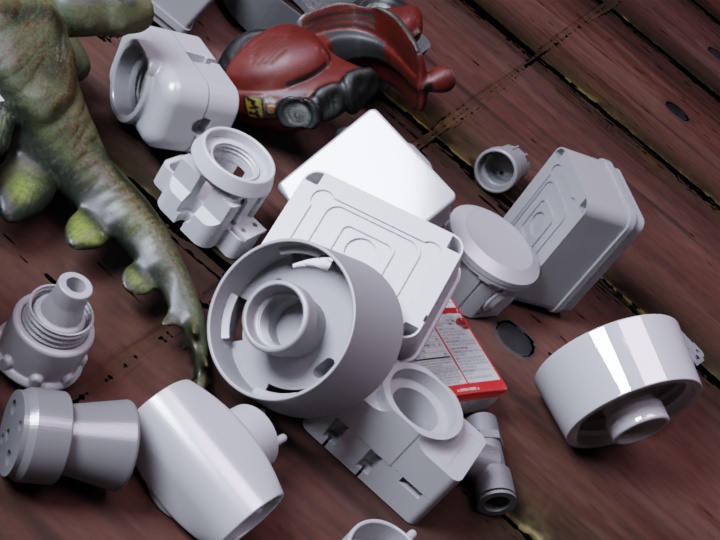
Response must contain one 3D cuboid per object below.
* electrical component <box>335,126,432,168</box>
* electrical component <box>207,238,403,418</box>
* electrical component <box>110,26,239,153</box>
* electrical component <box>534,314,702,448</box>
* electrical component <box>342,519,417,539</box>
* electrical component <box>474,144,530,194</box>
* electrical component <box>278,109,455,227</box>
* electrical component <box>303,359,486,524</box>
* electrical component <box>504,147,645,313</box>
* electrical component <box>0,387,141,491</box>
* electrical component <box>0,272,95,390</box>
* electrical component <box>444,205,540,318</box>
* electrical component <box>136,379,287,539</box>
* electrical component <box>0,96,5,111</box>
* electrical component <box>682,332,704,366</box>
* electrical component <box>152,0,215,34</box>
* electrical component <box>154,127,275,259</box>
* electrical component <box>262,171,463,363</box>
[{"bbox_3d":[0.019,-0.066,0.816,0.089,0.050,0.056,48,36,14],"label":"electrical component"},{"bbox_3d":[-0.032,0.031,0.599,0.099,0.099,0.064,57,11,26],"label":"electrical component"},{"bbox_3d":[-0.132,-0.124,0.735,0.059,0.053,0.095,5,36,-38],"label":"electrical component"},{"bbox_3d":[0.182,0.085,0.742,0.108,0.108,0.060,6,51,-37],"label":"electrical component"},{"bbox_3d":[0.003,0.152,0.525,0.043,0.077,0.079,45,35,11],"label":"electrical component"},{"bbox_3d":[0.128,-0.091,0.954,0.040,0.040,0.046,44,29,9],"label":"electrical component"},{"bbox_3d":[0.006,-0.047,0.746,0.099,0.100,0.048,48,-7,15],"label":"electrical component"},{"bbox_3d":[0.022,0.092,0.630,0.089,0.055,0.050,41,34,5],"label":"electrical component"},{"bbox_3d":[0.161,-0.030,0.846,0.057,0.113,0.078,15,40,-25],"label":"electrical component"},{"bbox_3d":[-0.138,0.080,0.510,0.055,0.045,0.045,13,41,-31],"label":"electrical component"},{"bbox_3d":[-0.154,0.027,0.542,0.048,0.062,0.048,24,37,-19],"label":"electrical component"},{"bbox_3d":[0.090,-0.006,0.810,0.080,0.051,0.080,24,37,-19],"label":"electrical component"},{"bbox_3d":[-0.069,0.094,0.556,0.077,0.044,0.079,48,36,14],"label":"electrical component"},{"bbox_3d":[-0.233,-0.047,0.423,0.061,0.089,0.150,48,36,15],"label":"electrical component"},{"bbox_3d":[0.225,0.072,0.829,0.081,0.063,0.042,50,37,16],"label":"electrical component"},{"bbox_3d":[-0.159,-0.257,0.855,0.109,0.056,0.108,38,32,-22],"label":"electrical component"},{"bbox_3d":[-0.091,-0.055,0.699,0.078,0.057,0.058,45,35,10],"label":"electrical component"},{"bbox_3d":[0.000,0.000,0.671,0.113,0.057,0.078,26,69,11],"label":"electrical component"}]
